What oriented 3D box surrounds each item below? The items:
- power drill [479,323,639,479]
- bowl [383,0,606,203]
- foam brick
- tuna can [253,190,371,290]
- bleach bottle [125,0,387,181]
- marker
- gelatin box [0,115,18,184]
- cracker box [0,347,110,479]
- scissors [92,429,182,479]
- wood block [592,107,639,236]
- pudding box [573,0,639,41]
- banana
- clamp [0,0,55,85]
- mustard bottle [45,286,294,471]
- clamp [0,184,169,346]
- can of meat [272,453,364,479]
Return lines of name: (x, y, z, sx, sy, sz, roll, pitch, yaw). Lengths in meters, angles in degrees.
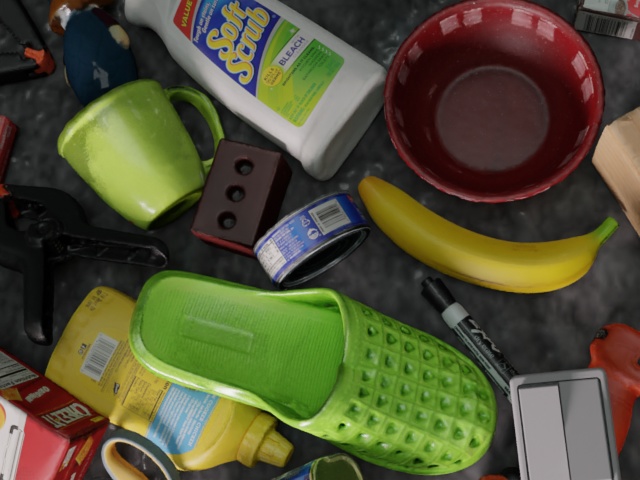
power drill: (0.215, 0.167, 0.738, 0.184, 0.057, 0.187, 29, 83, 14)
bowl: (0.131, -0.100, 0.811, 0.162, 0.055, 0.162, -2, 77, 8)
foam brick: (-0.060, -0.030, 0.826, 0.053, 0.051, 0.078, 14, 80, 11)
tuna can: (-0.005, 0.001, 0.794, 0.086, 0.086, 0.034, -33, 77, 0)
bleach bottle: (-0.072, -0.154, 0.852, 0.251, 0.068, 0.102, 33, 84, 16)
marker: (0.116, 0.076, 0.793, 0.020, 0.020, 0.121, -39, 75, -1)
gelatin box: (-0.303, -0.072, 0.884, 0.089, 0.030, 0.073, 12, 80, 11)
cracker box: (-0.283, 0.151, 0.791, 0.214, 0.072, 0.164, 30, 103, 13)
scissors: (-0.101, 0.228, 0.785, 0.096, 0.016, 0.202, -36, 94, 24)
wood block: (0.288, -0.004, 0.748, 0.091, 0.090, 0.206, -29, 75, 0)
pudding box: (0.260, -0.201, 0.822, 0.113, 0.039, 0.090, 12, 78, 9)
banana: (0.119, 0.001, 0.803, 0.198, 0.037, 0.069, 11, 62, 10)
clamp: (-0.317, -0.197, 0.910, 0.210, 0.036, 0.164, 16, 82, 10)
mustard bottle: (-0.106, 0.117, 0.797, 0.192, 0.058, 0.096, 26, 85, 13)
clamp: (-0.197, 0.001, 0.824, 0.120, 0.039, 0.172, -25, 49, -22)
can of meat: (-0.005, 0.208, 0.744, 0.084, 0.057, 0.102, -32, 72, 35)
